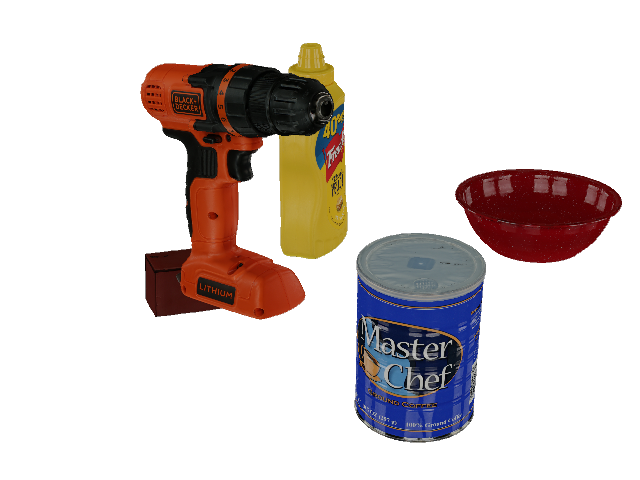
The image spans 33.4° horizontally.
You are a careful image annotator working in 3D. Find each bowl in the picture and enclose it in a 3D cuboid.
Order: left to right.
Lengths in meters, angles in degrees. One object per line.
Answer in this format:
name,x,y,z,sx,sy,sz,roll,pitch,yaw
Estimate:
bowl,0.214,-0.021,1.061,0.162,0.055,0.162,-1,23,0

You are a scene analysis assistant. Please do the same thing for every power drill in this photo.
power drill,-0.057,-0.040,0.800,0.057,0.188,0.185,-20,24,-41

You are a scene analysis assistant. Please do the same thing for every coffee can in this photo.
coffee can,0.080,0.078,0.876,0.103,0.140,0.103,0,27,0

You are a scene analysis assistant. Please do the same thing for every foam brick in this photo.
foam brick,-0.139,0.041,1.101,0.078,0.051,0.053,-6,20,-19

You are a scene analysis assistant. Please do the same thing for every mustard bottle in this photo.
mustard bottle,-0.007,-0.086,0.985,0.058,0.192,0.096,8,26,20
